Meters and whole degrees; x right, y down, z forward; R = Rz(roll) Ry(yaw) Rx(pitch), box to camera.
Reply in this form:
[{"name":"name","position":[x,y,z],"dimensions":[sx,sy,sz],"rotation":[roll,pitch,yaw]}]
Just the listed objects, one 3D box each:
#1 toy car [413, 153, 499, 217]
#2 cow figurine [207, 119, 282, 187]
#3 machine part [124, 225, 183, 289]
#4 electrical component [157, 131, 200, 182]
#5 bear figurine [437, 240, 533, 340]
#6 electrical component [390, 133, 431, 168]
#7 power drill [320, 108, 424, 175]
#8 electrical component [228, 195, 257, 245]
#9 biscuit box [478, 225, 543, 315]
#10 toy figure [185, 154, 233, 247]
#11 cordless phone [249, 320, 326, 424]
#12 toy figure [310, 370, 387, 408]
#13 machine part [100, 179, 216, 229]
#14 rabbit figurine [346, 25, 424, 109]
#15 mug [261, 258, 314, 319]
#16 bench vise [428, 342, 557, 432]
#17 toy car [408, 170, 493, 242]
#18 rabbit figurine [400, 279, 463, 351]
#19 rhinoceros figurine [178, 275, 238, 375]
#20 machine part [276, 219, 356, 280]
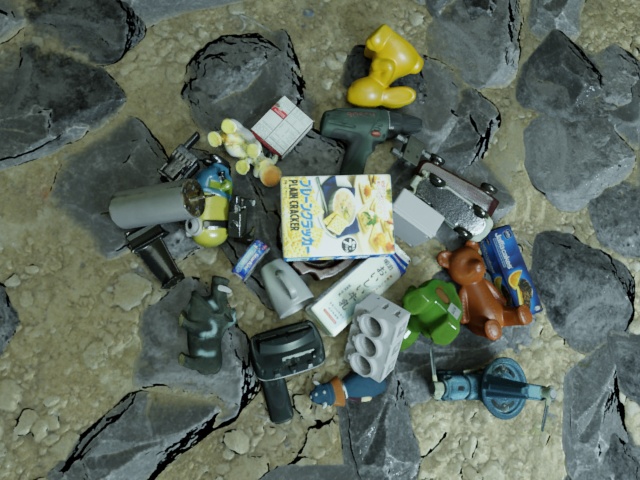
[{"name":"toy car","position":[0.299,-0.114,1.190],"dimensions":[0.202,0.053,0.089],"rotation":[26,92,-6]},{"name":"cow figurine","position":[-0.144,-0.177,1.104],"dimensions":[0.167,0.098,0.068],"rotation":[44,106,-8]},{"name":"machine part","position":[-0.319,0.030,1.056],"dimensions":[0.084,0.039,0.139],"rotation":[-28,85,-19]},{"name":"electrical component","position":[-0.270,-0.158,1.079],"dimensions":[0.048,0.075,0.119],"rotation":[41,73,-1]},{"name":"bear figurine","position":[0.338,0.097,1.127],"dimensions":[0.120,0.132,0.195],"rotation":[-17,90,-19]},{"name":"electrical component","position":[0.193,-0.185,1.137],"dimensions":[0.094,0.021,0.063],"rotation":[26,73,-22]},{"name":"power drill","position":[0.109,-0.187,1.154],"dimensions":[0.232,0.086,0.207],"rotation":[9,84,-10]},{"name":"electrical component","position":[-0.154,-0.041,1.078],"dimensions":[0.045,0.078,0.102],"rotation":[5,99,2]},{"name":"biscuit box","position":[0.414,0.071,1.177],"dimensions":[0.063,0.059,0.202],"rotation":[-19,84,-13]},{"name":"toy figure","position":[-0.215,-0.076,1.072],"dimensions":[0.089,0.082,0.180],"rotation":[13,76,-9]},{"name":"cordless phone","position":[-0.054,0.262,1.057],"dimensions":[0.147,0.089,0.184],"rotation":[-13,95,-13]},{"name":"toy figure","position":[0.055,0.298,1.072],"dimensions":[0.154,0.064,0.057],"rotation":[-13,121,-8]},{"name":"machine part","position":[-0.308,-0.068,1.016],"dimensions":[0.243,0.079,0.079],"rotation":[-8,81,19]},{"name":"rabbit figurine","position":[0.135,-0.355,1.185],"dimensions":[0.162,0.122,0.173],"rotation":[39,90,-12]},{"name":"mug","position":[-0.074,0.089,1.063],"dimensions":[0.081,0.109,0.107],"rotation":[-32,74,-9]},{"name":"bench vise","position":[0.338,0.286,1.046],"dimensions":[0.223,0.241,0.129],"rotation":[18,74,-24]},{"name":"toy car","position":[0.275,-0.071,1.142],"dimensions":[0.202,0.056,0.073],"rotation":[35,99,-4]},{"name":"rabbit figurine","position":[0.191,0.151,1.086],"dimensions":[0.121,0.170,0.159],"rotation":[42,33,-4]},{"name":"rhinoceros figurine","position":[-0.216,0.162,1.035],"dimensions":[0.112,0.073,0.190],"rotation":[7,80,-8]},{"name":"machine part","position":[-0.002,-0.003,1.113],"dimensions":[0.179,0.056,0.179],"rotation":[2,81,-12]}]
